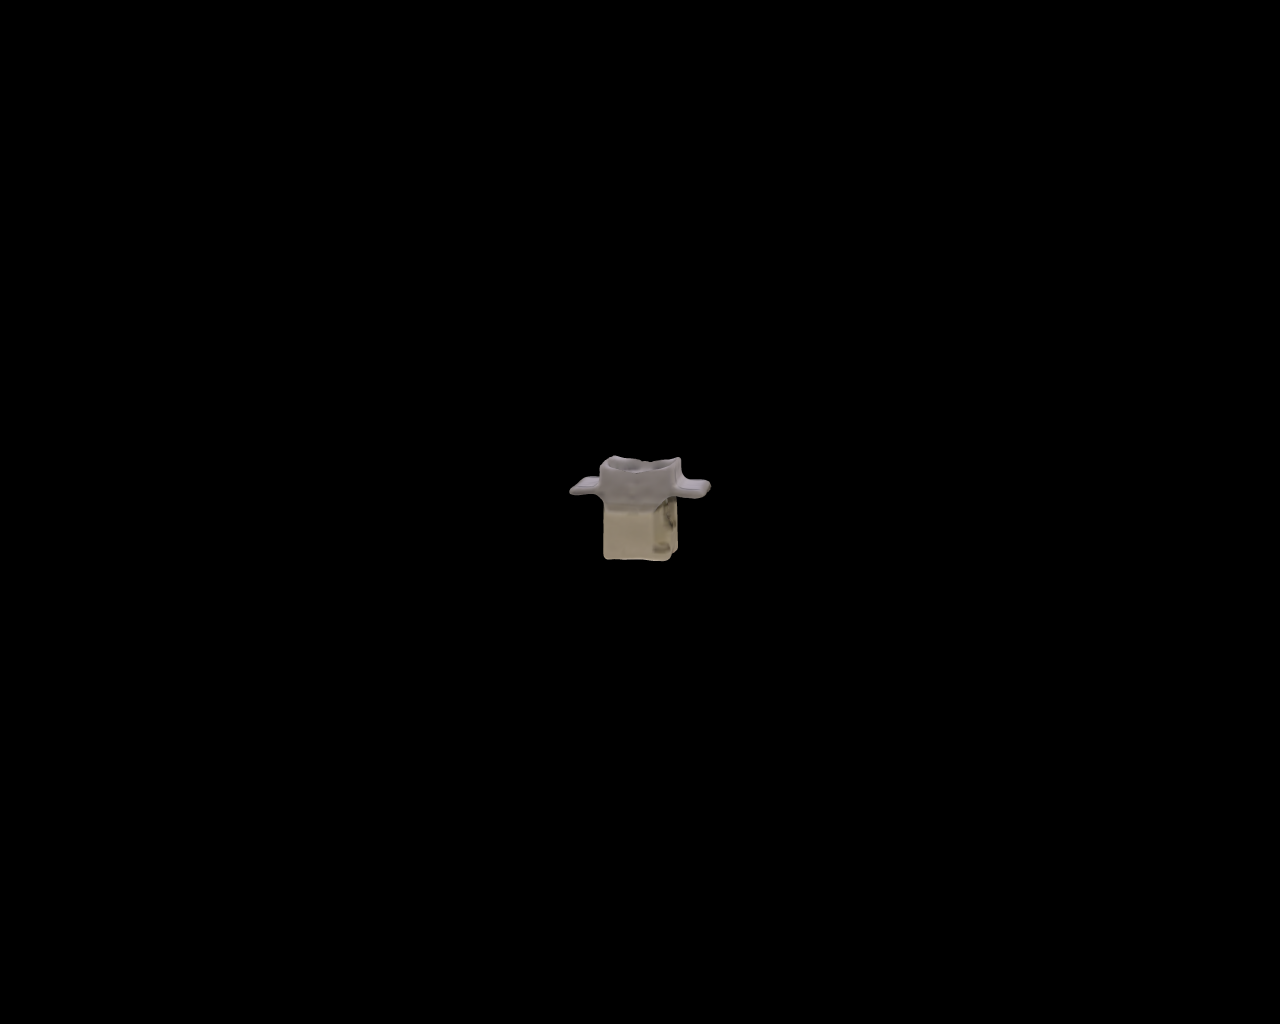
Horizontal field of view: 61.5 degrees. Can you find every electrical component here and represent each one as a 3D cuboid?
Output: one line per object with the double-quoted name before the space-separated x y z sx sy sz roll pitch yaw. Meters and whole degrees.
"electrical component" 0.001 -0.003 0.650 0.081 0.063 0.042 2 11 12
